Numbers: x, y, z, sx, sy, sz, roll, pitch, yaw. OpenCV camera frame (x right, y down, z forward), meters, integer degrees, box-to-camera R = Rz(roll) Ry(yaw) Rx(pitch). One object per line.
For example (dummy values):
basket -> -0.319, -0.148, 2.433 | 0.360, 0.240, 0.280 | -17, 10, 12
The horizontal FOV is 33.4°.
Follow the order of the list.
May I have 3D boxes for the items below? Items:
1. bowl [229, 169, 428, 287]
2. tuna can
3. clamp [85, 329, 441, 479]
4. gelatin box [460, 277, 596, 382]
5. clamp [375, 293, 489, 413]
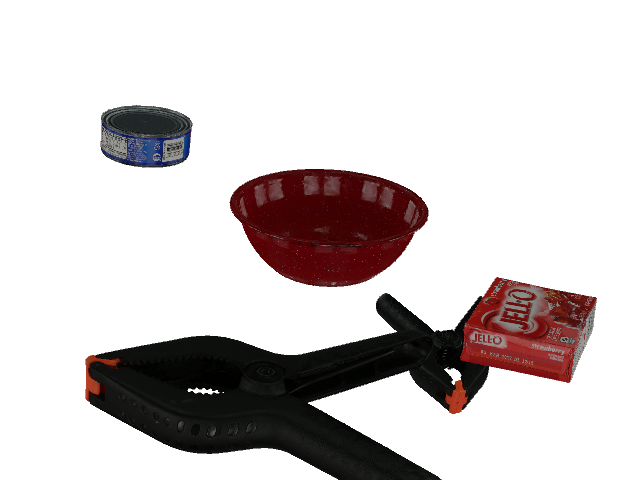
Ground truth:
bowl -> 0.006, -0.006, 0.874 | 0.162, 0.055, 0.162 | 2, 24, -1
tuna can -> -0.166, -0.099, 1.014 | 0.086, 0.034, 0.086 | 6, 24, -3
clamp -> -0.026, 0.085, 0.610 | 0.210, 0.036, 0.164 | 9, 24, 6
gelatin box -> 0.142, 0.058, 0.722 | 0.073, 0.030, 0.089 | 11, 23, 21
clamp -> 0.132, 0.105, 1.065 | 0.120, 0.039, 0.171 | -8, 36, -9
